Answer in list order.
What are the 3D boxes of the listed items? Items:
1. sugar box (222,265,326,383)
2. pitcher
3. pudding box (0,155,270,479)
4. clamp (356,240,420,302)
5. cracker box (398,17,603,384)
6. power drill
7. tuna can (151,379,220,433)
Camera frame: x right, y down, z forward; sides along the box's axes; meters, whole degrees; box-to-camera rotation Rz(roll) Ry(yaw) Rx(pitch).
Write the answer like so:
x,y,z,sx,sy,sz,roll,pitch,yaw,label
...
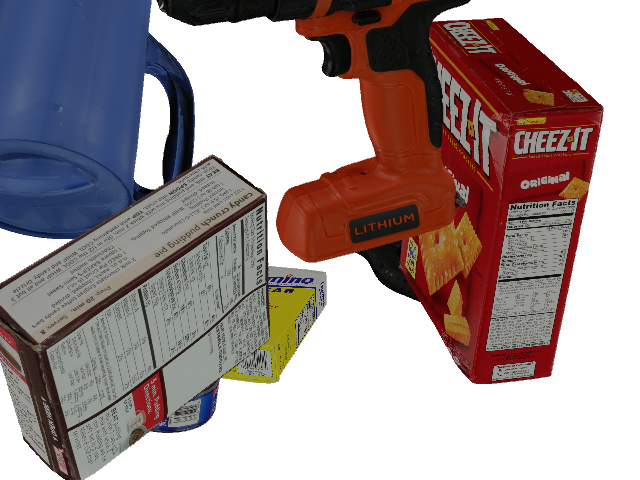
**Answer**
x,y,z,sx,sy,sz,roll,pitch,yaw,label
-0.060,0.077,1.055,0.093,0.048,0.176,5,25,14,sugar box
-0.181,-0.129,0.802,0.145,0.243,0.149,-8,-31,20,pitcher
-0.071,0.031,0.423,0.039,0.090,0.113,33,53,29,pudding box
0.070,0.007,1.205,0.164,0.036,0.210,-17,50,-35,clamp
0.118,-0.030,0.766,0.072,0.214,0.164,-6,33,-14,cracker box
0.009,-0.083,0.569,0.184,0.188,0.057,-14,35,-16,power drill
-0.122,0.114,0.834,0.086,0.034,0.086,8,22,-3,tuna can
